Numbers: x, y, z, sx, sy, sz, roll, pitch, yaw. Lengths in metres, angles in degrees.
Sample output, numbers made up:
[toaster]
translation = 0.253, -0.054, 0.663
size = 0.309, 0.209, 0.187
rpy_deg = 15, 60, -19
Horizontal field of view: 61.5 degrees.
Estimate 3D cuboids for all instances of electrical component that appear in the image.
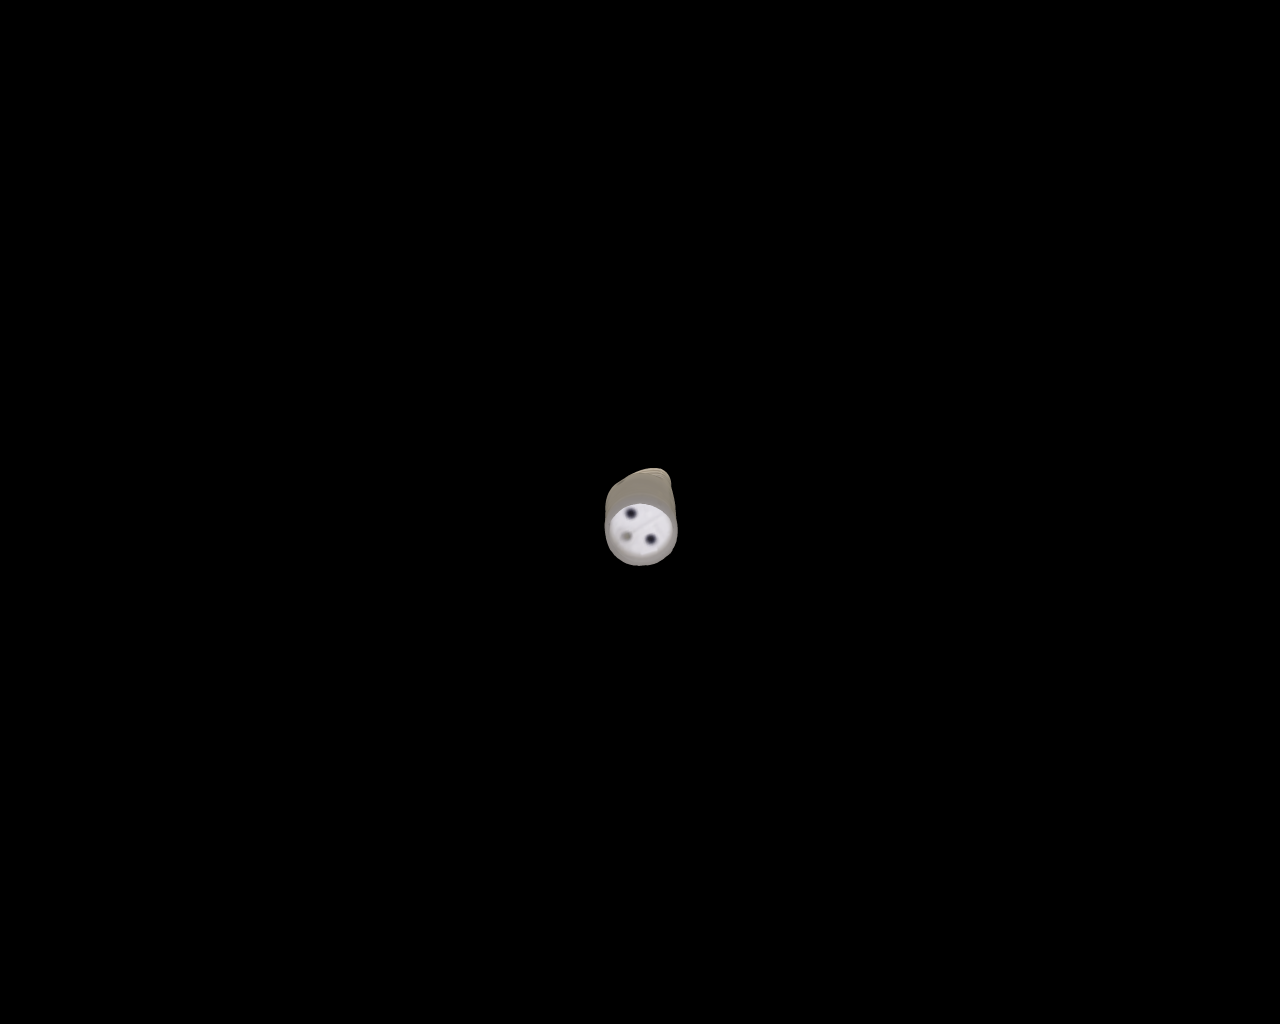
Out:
[electrical component]
translation = 0.001, -0.003, 0.650
size = 0.043, 0.043, 0.081
rpy_deg = 0, 23, 0
